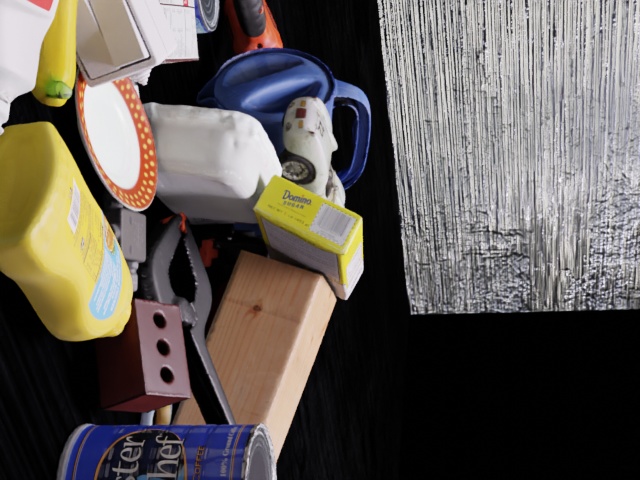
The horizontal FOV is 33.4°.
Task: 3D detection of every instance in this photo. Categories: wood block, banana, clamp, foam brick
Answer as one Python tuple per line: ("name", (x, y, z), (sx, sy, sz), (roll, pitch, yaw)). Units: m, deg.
("wood block", (-0.065, 0.128, 1.041), (0.090, 0.091, 0.206), (63, 46, -69))
("banana", (-0.177, -0.165, 0.723), (0.037, 0.070, 0.198), (16, 60, -40))
("clamp", (-0.091, 0.006, 1.147), (0.171, 0.120, 0.039), (-1, 92, -60))
("foam brick", (-0.139, 0.090, 0.825), (0.052, 0.051, 0.078), (16, 57, -52))
("clamp", (-0.124, 0.077, 0.946), (0.164, 0.036, 0.210), (41, 39, -46))

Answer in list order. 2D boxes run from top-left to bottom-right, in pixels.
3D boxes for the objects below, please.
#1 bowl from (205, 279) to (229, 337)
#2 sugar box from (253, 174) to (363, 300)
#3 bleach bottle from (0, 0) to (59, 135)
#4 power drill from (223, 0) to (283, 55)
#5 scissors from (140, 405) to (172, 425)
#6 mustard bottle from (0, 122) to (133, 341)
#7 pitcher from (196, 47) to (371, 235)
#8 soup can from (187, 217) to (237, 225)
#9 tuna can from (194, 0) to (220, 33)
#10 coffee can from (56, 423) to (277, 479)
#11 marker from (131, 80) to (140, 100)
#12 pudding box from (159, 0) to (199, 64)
("bowl", (-0.090, 0.104, 1.189), (0.162, 0.055, 0.162), (-2, 90, -80))
("sugar box", (-0.007, 0.001, 1.020), (0.048, 0.093, 0.176), (-61, 171, -11))
("bleach bottle", (-0.188, -0.182, 0.655), (0.102, 0.068, 0.251), (57, 34, -71))
("power drill", (-0.094, -0.303, 1.192), (0.187, 0.057, 0.184), (76, -3, -60))
("scissors", (-0.139, 0.136, 1.009), (0.201, 0.016, 0.096), (2, 87, -80))
("mustard bottle", (-0.170, 0.014, 0.724), (0.191, 0.058, 0.096), (73, 12, -55))
("pitcher", (-0.039, -0.086, 1.218), (0.144, 0.149, 0.243), (-38, 146, -31))
("soup can", (-0.087, -0.050, 1.099), (0.068, 0.102, 0.068), (-2, 90, -80))
("tuna can", (-0.130, -0.255, 1.096), (0.086, 0.034, 0.086), (-2, 90, -80))
("coffee can", (-0.111, 0.188, 0.791), (0.102, 0.140, 0.103), (-2, 90, -80))
("marker", (-0.168, -0.175, 0.897), (0.020, 0.020, 0.121), (-58, 144, -73))
("pudding box", (-0.146, -0.207, 0.979), (0.113, 0.039, 0.090), (-41, 129, -75))
